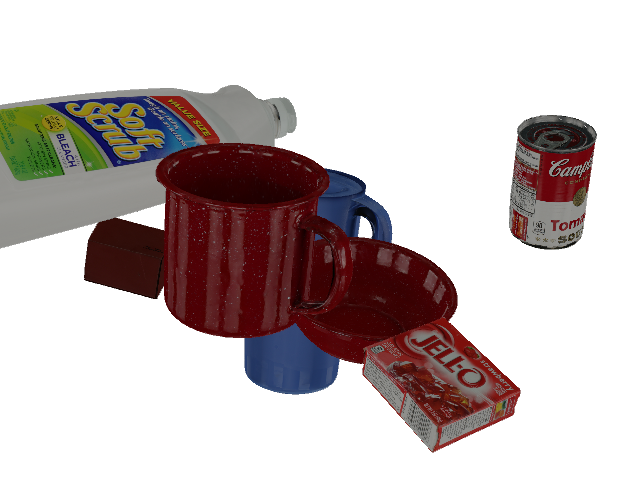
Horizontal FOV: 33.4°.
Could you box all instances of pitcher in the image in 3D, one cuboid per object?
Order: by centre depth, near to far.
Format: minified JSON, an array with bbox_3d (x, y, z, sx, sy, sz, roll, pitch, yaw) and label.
[{"bbox_3d":[-0.016,0.045,1.188,0.144,0.243,0.149,-1,18,-17],"label":"pitcher"}]

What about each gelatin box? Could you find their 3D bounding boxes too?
[{"bbox_3d":[0.083,0.098,0.750,0.073,0.030,0.089,-17,43,-28],"label":"gelatin box"}]

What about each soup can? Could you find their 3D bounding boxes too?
[{"bbox_3d":[0.205,-0.051,0.953,0.068,0.102,0.068,-1,32,0],"label":"soup can"}]

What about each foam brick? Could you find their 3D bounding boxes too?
[{"bbox_3d":[-0.191,0.016,1.070,0.078,0.051,0.053,15,33,1],"label":"foam brick"}]

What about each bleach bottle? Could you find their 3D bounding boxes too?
[{"bbox_3d":[-0.135,-0.070,0.768,0.250,0.103,0.068,-17,-29,-28],"label":"bleach bottle"}]

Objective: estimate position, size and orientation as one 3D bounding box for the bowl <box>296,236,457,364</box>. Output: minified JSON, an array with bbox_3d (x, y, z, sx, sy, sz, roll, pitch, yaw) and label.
[{"bbox_3d":[0.038,0.061,0.948,0.162,0.055,0.162,6,30,-3],"label":"bowl"}]

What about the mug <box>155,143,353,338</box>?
[{"bbox_3d":[-0.034,0.004,0.579,0.117,0.081,0.093,18,28,26],"label":"mug"}]
